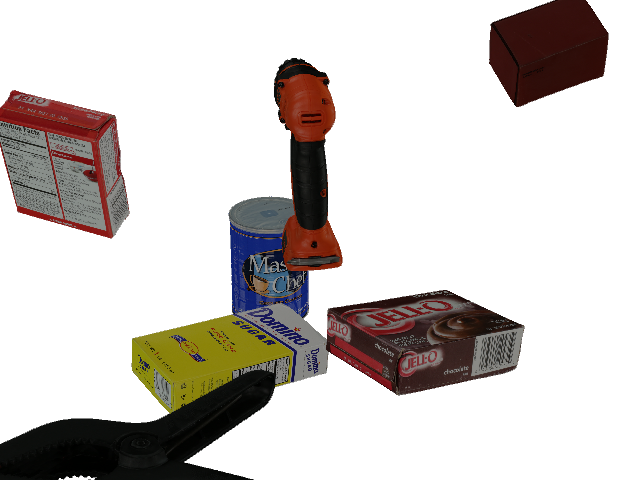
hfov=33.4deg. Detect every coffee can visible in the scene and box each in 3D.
[{"bbox_3d":[-0.065,0.027,1.376,0.103,0.140,0.103,0,25,0],"label":"coffee can"}]

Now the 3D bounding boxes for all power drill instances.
[{"bbox_3d":[-0.016,-0.077,1.043,0.057,0.188,0.184,-5,21,-3],"label":"power drill"}]

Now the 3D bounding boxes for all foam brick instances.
[{"bbox_3d":[0.180,-0.151,0.844,0.078,0.051,0.053,-20,-32,-5],"label":"foam brick"}]

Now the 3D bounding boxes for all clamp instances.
[{"bbox_3d":[-0.095,0.120,0.584,0.209,0.036,0.165,-1,21,-14],"label":"clamp"}]

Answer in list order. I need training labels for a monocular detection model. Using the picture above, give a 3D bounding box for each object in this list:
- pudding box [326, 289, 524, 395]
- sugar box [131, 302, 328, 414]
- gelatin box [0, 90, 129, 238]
[{"bbox_3d":[0.073,0.070,0.764,0.113,0.039,0.090,-5,18,-33],"label":"pudding box"},{"bbox_3d":[-0.089,0.114,1.063,0.175,0.048,0.093,-15,33,-31],"label":"sugar box"},{"bbox_3d":[-0.166,-0.049,0.693,0.073,0.089,0.030,15,47,13],"label":"gelatin box"}]
